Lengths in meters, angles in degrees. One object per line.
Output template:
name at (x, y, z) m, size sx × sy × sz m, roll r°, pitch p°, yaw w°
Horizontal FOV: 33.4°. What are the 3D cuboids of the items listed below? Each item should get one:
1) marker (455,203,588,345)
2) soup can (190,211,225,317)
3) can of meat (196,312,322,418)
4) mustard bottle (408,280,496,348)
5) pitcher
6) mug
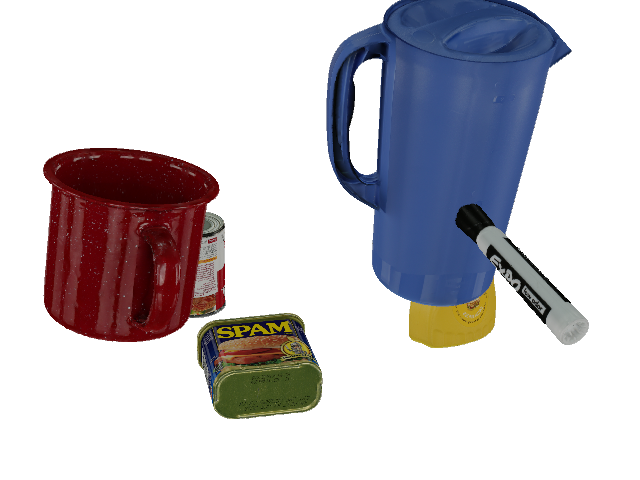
marker at (0.114, 0.016, 0.622) m, size 0.020 × 0.020 × 0.121 m, roll 0°, pitch 35°, yaw -29°
soup can at (-0.140, 0.026, 1.194) m, size 0.068 × 0.102 × 0.068 m, roll 2°, pitch 25°, yaw -1°
can of meat at (-0.054, 0.113, 0.954) m, size 0.102 × 0.057 × 0.084 m, roll -5°, pitch 27°, yaw -13°
mustard bottle at (0.131, 0.003, 1.030) m, size 0.096 × 0.192 × 0.058 m, roll -11°, pitch 19°, yaw -36°
pitcher at (0.095, -0.069, 0.870) m, size 0.149 × 0.243 × 0.144 m, roll 23°, pitch 38°, yaw 25°
mug at (-0.100, 0.007, 0.570) m, size 0.093 × 0.081 × 0.117 m, roll -3°, pitch 24°, yaw -31°
